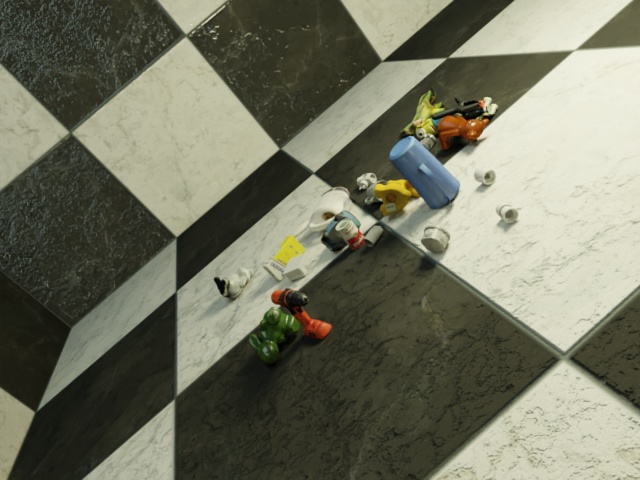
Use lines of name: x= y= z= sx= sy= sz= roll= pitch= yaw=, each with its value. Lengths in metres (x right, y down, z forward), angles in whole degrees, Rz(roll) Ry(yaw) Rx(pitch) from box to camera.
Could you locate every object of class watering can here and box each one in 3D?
watering can: x=0.007 y=-0.111 z=2.204 sx=0.344 sy=0.103 sz=0.229 roll=-21 pitch=28 yaw=37

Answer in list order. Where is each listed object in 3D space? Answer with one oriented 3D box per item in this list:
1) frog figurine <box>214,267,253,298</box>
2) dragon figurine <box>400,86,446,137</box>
frog figurine: x=-0.368 y=0.188 z=2.278 sx=0.160 sy=0.123 sz=0.135 roll=-13 pitch=-10 yaw=-40
dragon figurine: x=0.459 y=-0.582 z=2.391 sx=0.240 sy=0.121 sz=0.417 roll=-40 pitch=11 yaw=20
